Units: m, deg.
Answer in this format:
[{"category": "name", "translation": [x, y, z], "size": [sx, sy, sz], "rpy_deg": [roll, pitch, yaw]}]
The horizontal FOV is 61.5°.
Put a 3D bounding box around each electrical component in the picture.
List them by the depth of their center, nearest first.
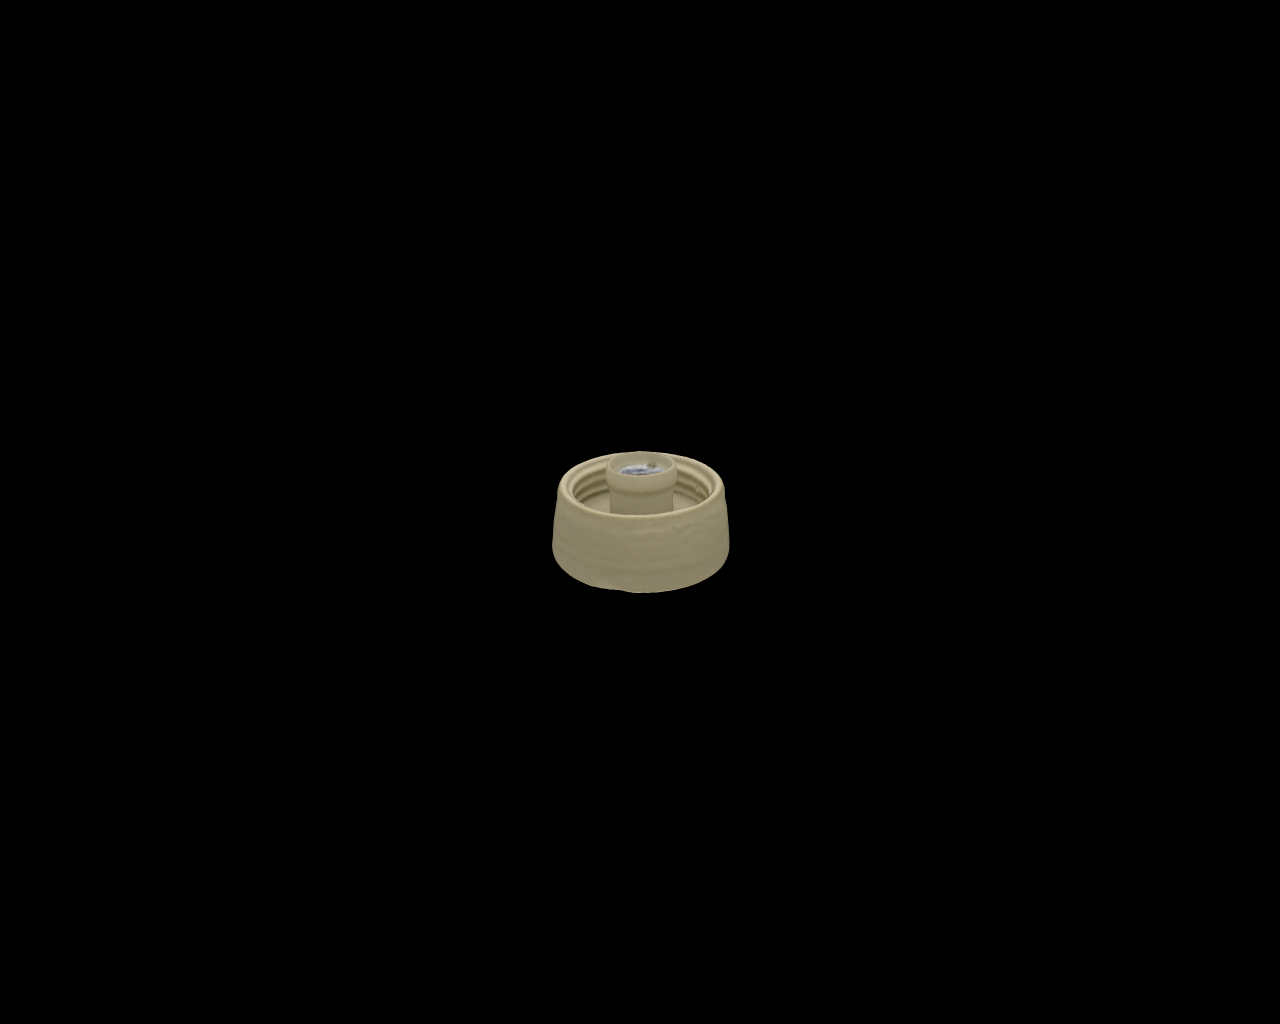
[{"category": "electrical component", "translation": [0.001, -0.003, 0.650], "size": [0.108, 0.060, 0.108], "rpy_deg": [0, 25, 0]}]
